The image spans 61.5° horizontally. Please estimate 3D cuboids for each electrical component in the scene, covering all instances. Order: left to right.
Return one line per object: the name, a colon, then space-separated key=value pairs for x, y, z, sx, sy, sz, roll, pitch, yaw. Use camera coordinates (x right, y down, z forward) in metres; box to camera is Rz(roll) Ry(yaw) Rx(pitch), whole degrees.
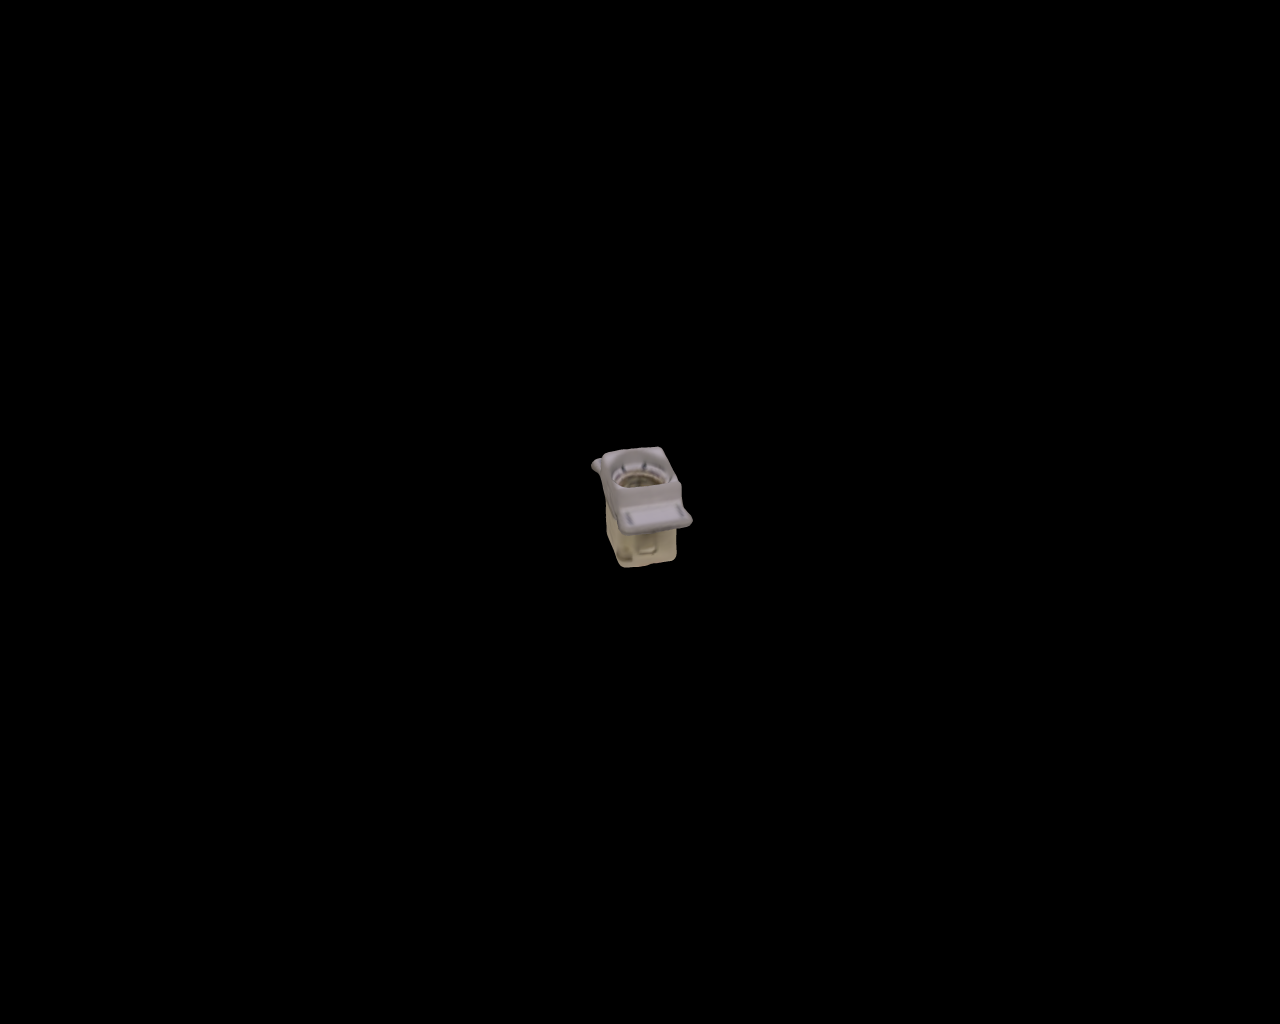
electrical component: x=0.001 y=-0.003 z=0.650 sx=0.042 sy=0.063 sz=0.081 roll=-8 pitch=36 yaw=-11
